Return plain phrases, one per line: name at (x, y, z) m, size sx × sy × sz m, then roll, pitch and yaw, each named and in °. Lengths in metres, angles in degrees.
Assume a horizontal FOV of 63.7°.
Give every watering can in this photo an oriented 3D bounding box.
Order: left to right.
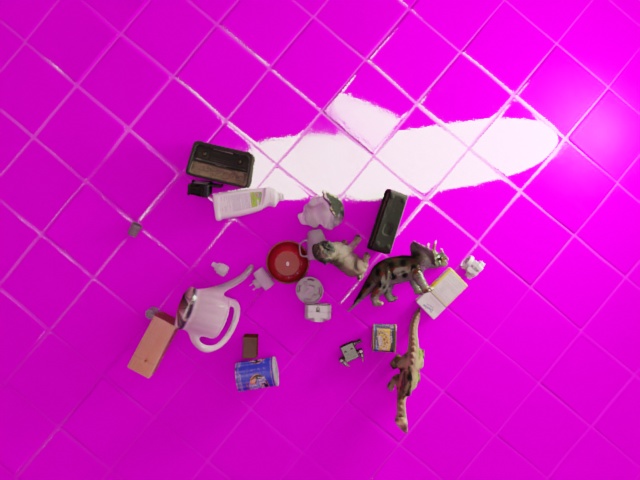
watering can at (-0.379, 0.223, 1.826) m, size 0.223 × 0.104 × 0.349 m, roll 22°, pitch 85°, yaw -26°

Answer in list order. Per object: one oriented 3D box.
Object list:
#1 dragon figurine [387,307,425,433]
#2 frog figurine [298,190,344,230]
dragon figurine at (0.310, 0.452, 1.775) m, size 0.122 × 0.243 × 0.409 m, roll 8°, pitch 93°, yaw 4°
frog figurine at (0.006, -0.093, 1.853) m, size 0.157 × 0.124 × 0.138 m, roll -38°, pitch 85°, yaw 36°
